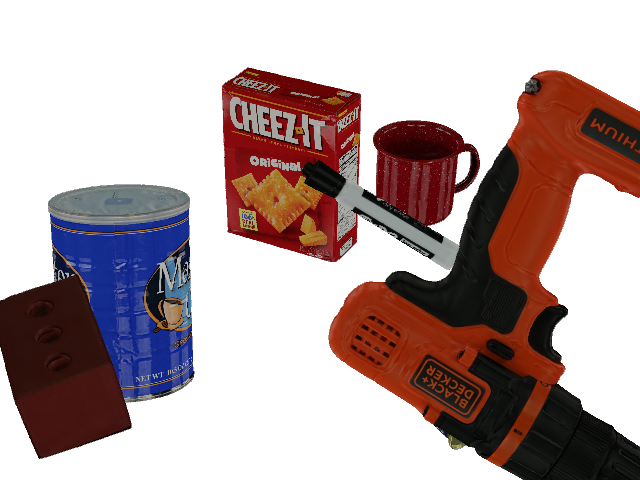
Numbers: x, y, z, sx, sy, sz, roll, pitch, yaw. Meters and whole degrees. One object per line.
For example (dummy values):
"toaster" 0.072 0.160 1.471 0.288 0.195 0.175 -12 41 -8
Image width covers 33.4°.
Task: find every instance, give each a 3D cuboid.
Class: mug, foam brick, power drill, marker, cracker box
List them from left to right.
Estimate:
"foam brick" -0.141 0.068 0.578 0.053 0.051 0.078 -19 43 -15
"cracker box" -0.038 -0.092 1.338 0.164 0.214 0.072 17 36 24
"marker" 0.040 -0.018 0.717 0.121 0.020 0.020 31 -6 -9
"mug" 0.110 -0.070 1.108 0.117 0.081 0.093 -11 34 -17
"power drill" 0.121 0.026 0.529 0.184 0.188 0.057 31 9 5

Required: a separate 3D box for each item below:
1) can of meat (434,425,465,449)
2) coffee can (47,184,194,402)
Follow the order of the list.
"can of meat" 0.119 0.112 0.892 0.101 0.057 0.084 -26 50 -28
"coffee can" -0.147 0.037 0.799 0.103 0.140 0.103 0 15 0
